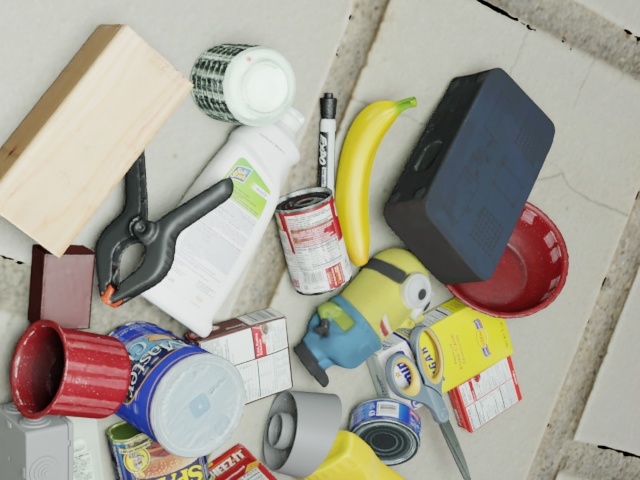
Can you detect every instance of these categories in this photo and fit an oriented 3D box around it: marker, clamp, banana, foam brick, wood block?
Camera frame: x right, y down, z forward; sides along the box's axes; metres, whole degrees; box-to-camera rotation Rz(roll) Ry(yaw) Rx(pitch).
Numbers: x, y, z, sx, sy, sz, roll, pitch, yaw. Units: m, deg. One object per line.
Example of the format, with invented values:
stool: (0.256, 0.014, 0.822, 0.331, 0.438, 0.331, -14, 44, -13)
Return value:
marker: (0.008, -0.101, 1.176, 0.020, 0.020, 0.121, -4, 103, -27)
clamp: (-0.177, -0.018, 1.057, 0.171, 0.120, 0.039, -54, 159, -8)
banana: (0.048, -0.072, 1.177, 0.037, 0.070, 0.198, 1, 111, -42)
foam brick: (-0.254, 0.046, 1.050, 0.051, 0.053, 0.078, 2, 99, -28)
wood block: (-0.227, -0.097, 1.013, 0.090, 0.091, 0.206, 41, 81, -28)

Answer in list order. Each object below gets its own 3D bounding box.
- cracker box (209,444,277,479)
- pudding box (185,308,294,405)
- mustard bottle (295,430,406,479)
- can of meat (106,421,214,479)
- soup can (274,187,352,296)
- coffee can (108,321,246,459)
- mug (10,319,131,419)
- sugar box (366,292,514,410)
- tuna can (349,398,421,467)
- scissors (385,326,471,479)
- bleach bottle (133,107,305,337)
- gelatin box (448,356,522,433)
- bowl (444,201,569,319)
cracker box: (-0.042, 0.334, 1.133, 0.072, 0.214, 0.164, -30, 113, -17)
pudding box: (-0.087, 0.133, 1.161, 0.113, 0.039, 0.090, -14, 109, -30)
mustard bottle: (0.058, 0.297, 1.248, 0.191, 0.096, 0.058, 45, 38, -29)
can of meat: (-0.171, 0.230, 1.134, 0.102, 0.058, 0.084, -16, 105, -25)
soup can: (-0.008, 0.001, 1.163, 0.068, 0.069, 0.102, -23, 111, -22)
coffee can: (-0.154, 0.147, 1.067, 0.102, 0.141, 0.103, -9, 105, -35)
mug: (-0.243, 0.132, 1.021, 0.081, 0.117, 0.093, 16, 54, -45)
sugar box: (0.144, 0.133, 1.284, 0.176, 0.048, 0.093, -28, 113, -21)
tuna can: (0.075, 0.226, 1.247, 0.086, 0.033, 0.086, 3, 129, 4)
scissors: (0.124, 0.201, 1.232, 0.096, 0.016, 0.202, -17, 98, -38)
bleach bottle: (-0.091, -0.029, 1.115, 0.102, 0.068, 0.250, 38, 80, -24)
gelatin box: (0.205, 0.187, 1.336, 0.089, 0.030, 0.073, -28, 114, -20)
bowl: (0.208, 0.027, 1.262, 0.162, 0.055, 0.162, 2, 64, -5)
